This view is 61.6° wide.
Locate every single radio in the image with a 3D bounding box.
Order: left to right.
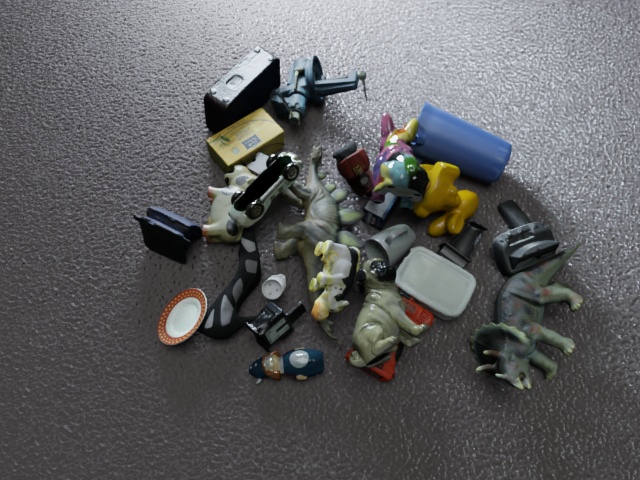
[{"bbox_3d":[-0.193,-0.372,1.354,0.073,0.131,0.229,33,67,10],"label":"radio"}]

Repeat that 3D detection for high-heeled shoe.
[{"bbox_3d":[-0.198,0.086,1.156,0.145,0.086,0.249,-6,70,-7],"label":"high-heeled shoe"}]

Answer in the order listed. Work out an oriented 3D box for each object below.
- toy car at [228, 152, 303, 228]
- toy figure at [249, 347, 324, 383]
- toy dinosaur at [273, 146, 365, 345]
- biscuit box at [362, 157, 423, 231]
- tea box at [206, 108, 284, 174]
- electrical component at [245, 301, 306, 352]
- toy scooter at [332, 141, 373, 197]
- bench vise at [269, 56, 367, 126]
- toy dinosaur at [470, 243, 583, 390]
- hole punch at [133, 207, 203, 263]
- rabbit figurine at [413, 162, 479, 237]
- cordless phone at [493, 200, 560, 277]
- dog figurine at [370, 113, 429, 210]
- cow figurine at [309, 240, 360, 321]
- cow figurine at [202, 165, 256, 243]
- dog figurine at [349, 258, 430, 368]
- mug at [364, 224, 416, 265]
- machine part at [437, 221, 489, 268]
[{"bbox_3d":[-0.119,-0.113,1.175,0.074,0.056,0.202,33,74,37],"label":"toy car"},{"bbox_3d":[-0.070,0.254,1.102,0.155,0.057,0.064,-4,26,-4],"label":"toy figure"},{"bbox_3d":[-0.002,-0.004,1.205,0.199,0.105,0.471,6,69,-4],"label":"toy dinosaur"},{"bbox_3d":[0.173,-0.122,1.292,0.059,0.062,0.202,30,66,11],"label":"biscuit box"},{"bbox_3d":[-0.182,-0.238,1.325,0.170,0.068,0.098,-37,71,-19],"label":"tea box"},{"bbox_3d":[-0.089,0.167,1.123,0.119,0.074,0.048,-44,44,-17],"label":"electrical component"},{"bbox_3d":[0.087,-0.159,1.262,0.075,0.184,0.135,-31,94,3],"label":"toy scooter"},{"bbox_3d":[-0.003,-0.388,1.369,0.241,0.128,0.224,-4,44,15],"label":"bench vise"},{"bbox_3d":[0.442,0.152,1.151,0.192,0.131,0.405,20,59,6],"label":"toy dinosaur"},{"bbox_3d":[-0.327,-0.025,1.193,0.142,0.115,0.092,26,58,9],"label":"hole punch"},{"bbox_3d":[0.303,-0.089,1.250,0.173,0.122,0.162,16,76,-32],"label":"rabbit figurine"},{"bbox_3d":[0.452,-0.016,1.259,0.147,0.088,0.184,-19,56,-11],"label":"cordless phone"},{"bbox_3d":[0.177,-0.189,1.195,0.108,0.191,0.219,7,75,-5],"label":"dog figurine"},{"bbox_3d":[0.032,0.088,1.106,0.098,0.068,0.167,13,75,-21],"label":"cow figurine"},{"bbox_3d":[-0.195,-0.085,1.241,0.127,0.085,0.195,6,67,-3],"label":"cow figurine"},{"bbox_3d":[0.100,0.140,1.069,0.172,0.121,0.191,-18,62,-28],"label":"dog figurine"},{"bbox_3d":[0.167,0.002,1.212,0.107,0.109,0.081,-31,64,-31],"label":"mug"},{"bbox_3d":[0.332,0.010,1.251,0.084,0.039,0.139,37,69,20],"label":"machine part"}]
